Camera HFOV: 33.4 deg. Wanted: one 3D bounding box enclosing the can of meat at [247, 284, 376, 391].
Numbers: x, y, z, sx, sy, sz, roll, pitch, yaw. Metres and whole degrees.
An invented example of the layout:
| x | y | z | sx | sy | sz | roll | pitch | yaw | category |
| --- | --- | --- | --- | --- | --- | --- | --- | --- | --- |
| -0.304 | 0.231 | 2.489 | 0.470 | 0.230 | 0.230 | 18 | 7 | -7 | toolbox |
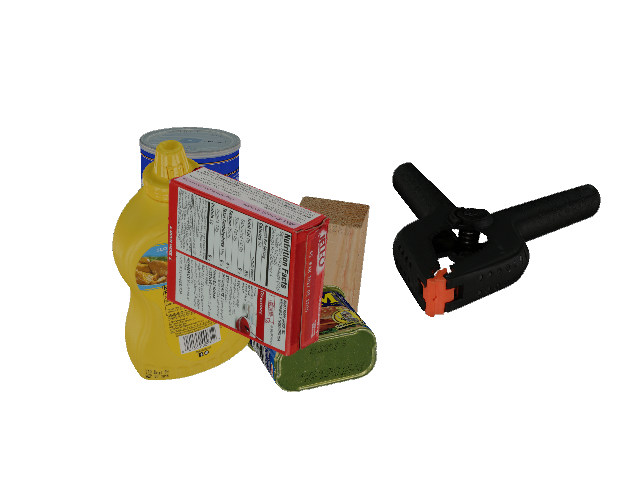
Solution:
| x | y | z | sx | sy | sz | roll | pitch | yaw | category |
| --- | --- | --- | --- | --- | --- | --- | --- | --- | --- |
| -0.009 | 0.090 | 0.972 | 0.102 | 0.057 | 0.084 | -11 | 28 | -18 | can of meat |

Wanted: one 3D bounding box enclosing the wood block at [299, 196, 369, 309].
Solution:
| x | y | z | sx | sy | sz | roll | pitch | yaw | category |
| --- | --- | --- | --- | --- | --- | --- | --- | --- | --- |
| 0.005 | 0.057 | 1.396 | 0.090 | 0.206 | 0.090 | 8 | 23 | 6 | wood block |

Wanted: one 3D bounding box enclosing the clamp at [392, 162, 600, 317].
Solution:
| x | y | z | sx | sy | sz | roll | pitch | yaw | category |
| --- | --- | --- | --- | --- | --- | --- | --- | --- | --- |
| 0.100 | -0.007 | 0.780 | 0.165 | 0.036 | 0.209 | 11 | 28 | 25 | clamp |

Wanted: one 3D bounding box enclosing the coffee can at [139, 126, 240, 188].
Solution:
| x | y | z | sx | sy | sz | roll | pitch | yaw | category |
| --- | --- | --- | --- | --- | --- | --- | --- | --- | --- |
| -0.135 | -0.038 | 1.108 | 0.103 | 0.140 | 0.103 | 2 | 20 | -1 | coffee can |

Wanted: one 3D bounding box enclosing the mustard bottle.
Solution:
| x | y | z | sx | sy | sz | roll | pitch | yaw | category |
| --- | --- | --- | --- | --- | --- | --- | --- | --- | --- |
| -0.102 | 0.012 | 0.779 | 0.096 | 0.192 | 0.058 | -17 | 41 | -20 | mustard bottle |

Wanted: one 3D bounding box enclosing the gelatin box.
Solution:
| x | y | z | sx | sy | sz | roll | pitch | yaw | category |
| --- | --- | --- | --- | --- | --- | --- | --- | --- | --- |
| -0.039 | 0.010 | 0.557 | 0.089 | 0.073 | 0.030 | 21 | 31 | 30 | gelatin box |
